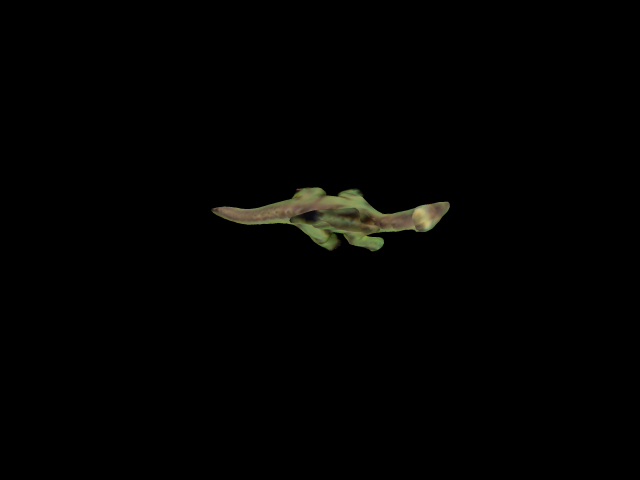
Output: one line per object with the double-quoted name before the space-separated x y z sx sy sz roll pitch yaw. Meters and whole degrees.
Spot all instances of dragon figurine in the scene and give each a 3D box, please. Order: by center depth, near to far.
"dragon figurine" 0.003 -0.043 0.850 0.410 0.122 0.242 0 -2 0
